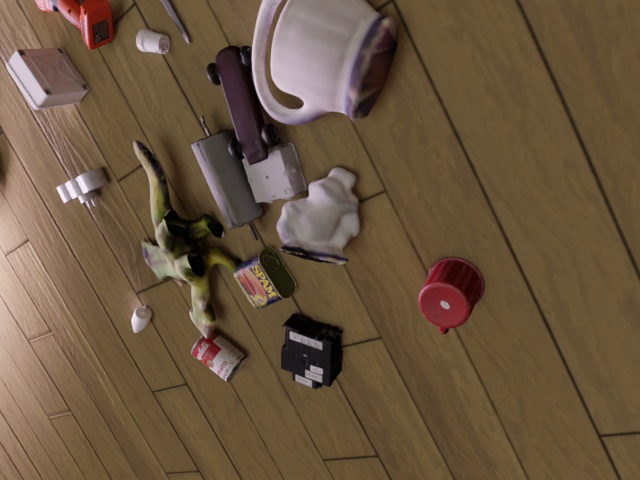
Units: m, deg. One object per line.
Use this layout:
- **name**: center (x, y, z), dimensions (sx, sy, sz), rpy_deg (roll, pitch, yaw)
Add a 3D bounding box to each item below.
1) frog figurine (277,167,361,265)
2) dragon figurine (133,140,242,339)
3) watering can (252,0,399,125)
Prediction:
- **frog figurine**: center (0.003, -0.044, 0.870), dimensions (0.137, 0.161, 0.121), rpy_deg (11, -10, 11)
- **dragon figurine**: center (-0.309, 0.015, 1.059), dimensions (0.240, 0.409, 0.124), rpy_deg (-26, 5, 42)
- **watering can**: center (0.011, -0.316, 0.736), dimensions (0.225, 0.340, 0.105), rpy_deg (27, 31, 15)
